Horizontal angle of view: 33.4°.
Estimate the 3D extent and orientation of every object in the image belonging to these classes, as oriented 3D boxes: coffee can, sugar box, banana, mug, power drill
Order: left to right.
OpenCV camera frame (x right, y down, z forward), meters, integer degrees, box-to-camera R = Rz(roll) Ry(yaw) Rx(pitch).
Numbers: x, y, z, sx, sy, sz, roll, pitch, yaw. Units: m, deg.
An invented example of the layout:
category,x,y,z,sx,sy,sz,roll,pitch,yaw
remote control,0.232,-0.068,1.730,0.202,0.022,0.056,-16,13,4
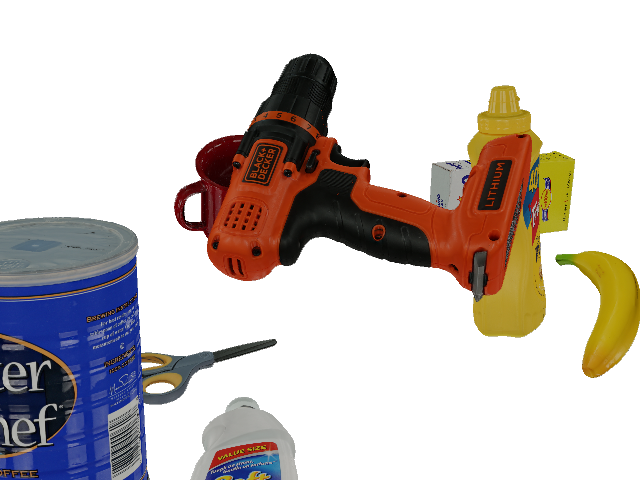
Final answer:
category,x,y,z,sx,sy,sz,roll,pitch,yaw
coffee can,-0.144,0.068,0.559,0.103,0.140,0.103,0,16,0
mug,-0.085,-0.040,1.031,0.117,0.081,0.093,-18,46,-25
power drill,0.037,-0.042,0.688,0.188,0.184,0.057,9,-34,15
sugar box,0.214,-0.050,1.257,0.176,0.093,0.048,-9,21,-26
banana,0.272,0.061,1.016,0.070,0.037,0.197,-28,23,19

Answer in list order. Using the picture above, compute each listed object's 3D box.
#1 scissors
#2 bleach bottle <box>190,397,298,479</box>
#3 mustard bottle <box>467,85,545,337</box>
category,x,y,z,sx,sy,sz,roll,pitch,yaw
scissors,-0.128,0.141,1.160,0.201,0.016,0.096,-3,27,-22
bleach bottle,-0.065,0.205,0.813,0.102,0.068,0.251,-4,28,-3
mustard bottle,0.148,-0.027,0.848,0.058,0.191,0.096,1,18,19
